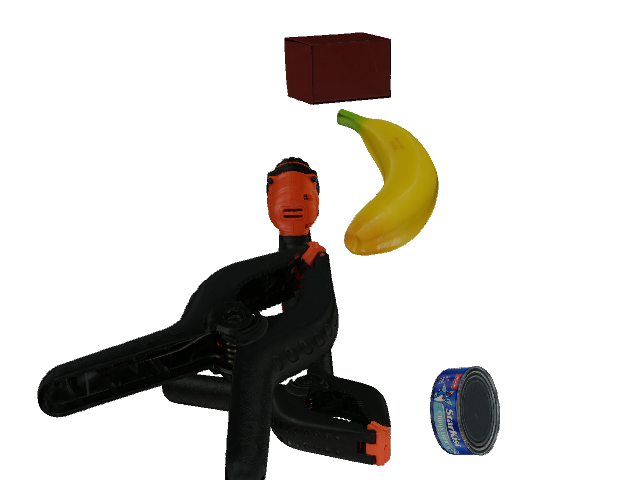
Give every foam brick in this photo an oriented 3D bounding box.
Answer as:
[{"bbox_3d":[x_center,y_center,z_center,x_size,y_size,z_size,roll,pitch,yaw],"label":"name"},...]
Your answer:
[{"bbox_3d":[0.015,-0.147,0.907,0.078,0.051,0.053,-9,20,-25],"label":"foam brick"}]

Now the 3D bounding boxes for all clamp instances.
[{"bbox_3d":[-0.006,0.126,0.866,0.164,0.036,0.210,-17,22,-39],"label":"clamp"},{"bbox_3d":[-0.037,0.058,0.523,0.120,0.039,0.171,31,47,27],"label":"clamp"}]

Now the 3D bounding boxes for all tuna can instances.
[{"bbox_3d":[0.141,0.166,1.039,0.034,0.086,0.085,-8,-5,35],"label":"tuna can"}]

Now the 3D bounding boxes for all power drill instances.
[{"bbox_3d":[-0.025,0.016,1.067,0.057,0.188,0.184,-3,15,1],"label":"power drill"}]

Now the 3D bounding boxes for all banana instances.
[{"bbox_3d":[0.047,-0.038,0.731,0.069,0.037,0.198,1,28,-2],"label":"banana"}]
